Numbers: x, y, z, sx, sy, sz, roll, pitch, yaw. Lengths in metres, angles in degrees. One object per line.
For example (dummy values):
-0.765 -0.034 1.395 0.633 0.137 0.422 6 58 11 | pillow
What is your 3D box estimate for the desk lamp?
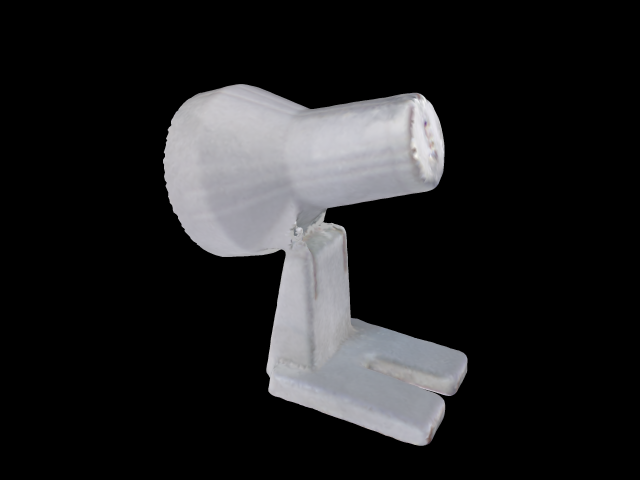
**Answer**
0.004 0.001 0.400 0.202 0.214 0.118 12 27 25 | desk lamp
